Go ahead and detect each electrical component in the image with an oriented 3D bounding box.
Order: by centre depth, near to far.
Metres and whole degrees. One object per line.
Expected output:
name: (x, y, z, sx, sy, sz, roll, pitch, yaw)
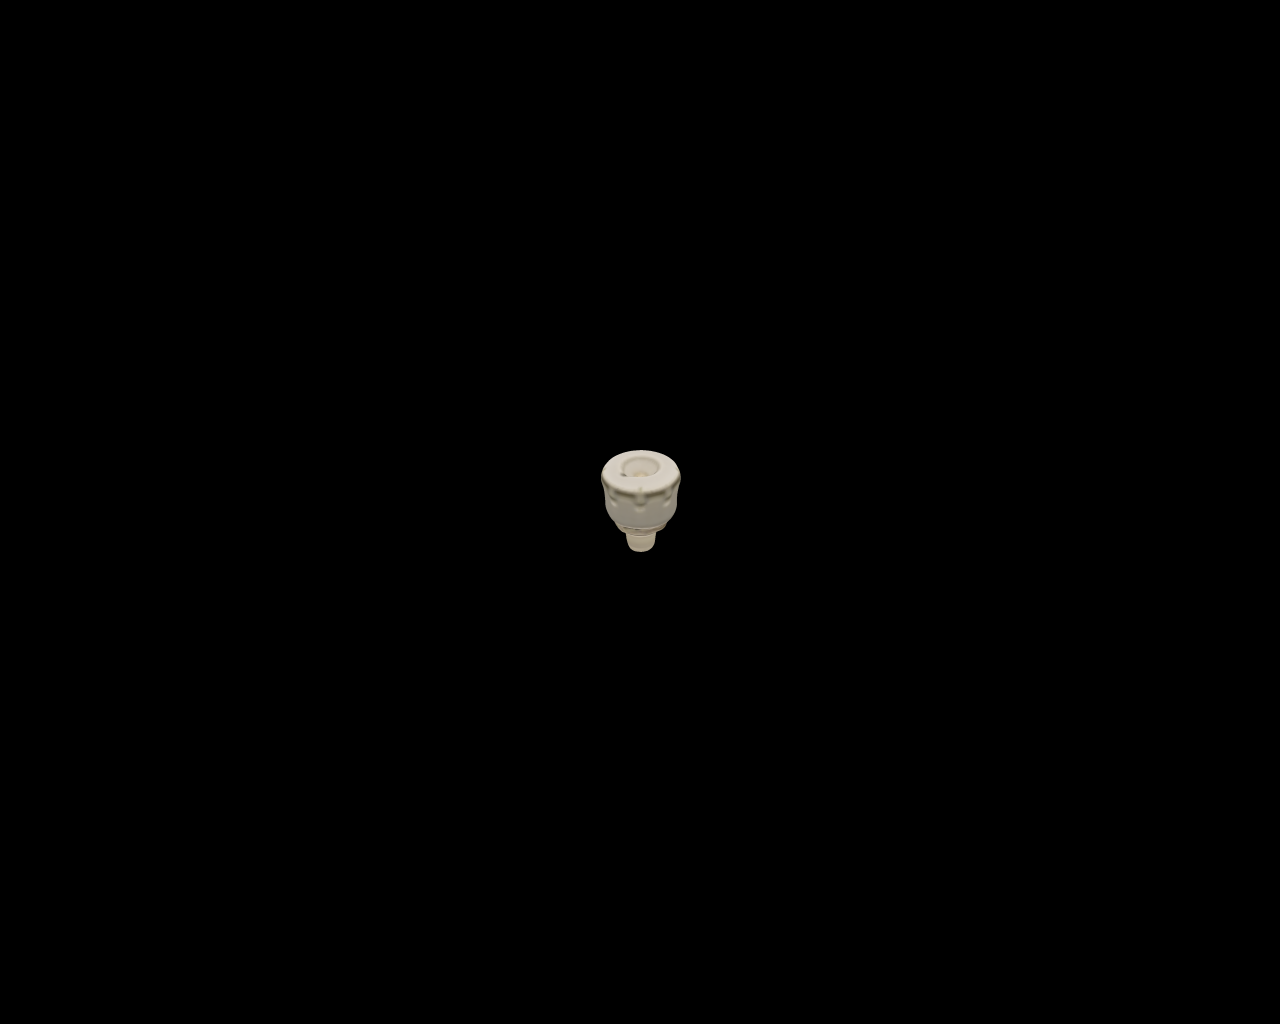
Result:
electrical component: (0.001, -0.003, 0.650, 0.048, 0.062, 0.048, 0, 35, 0)
